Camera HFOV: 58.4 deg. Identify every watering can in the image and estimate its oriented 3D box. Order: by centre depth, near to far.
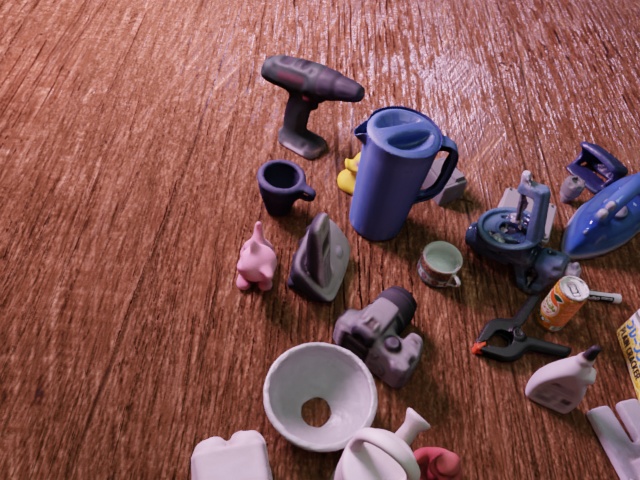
[{"bbox_3d":[0.077,0.292,0.743,0.101,0.194,0.173,20,51,6],"label":"watering can"}]

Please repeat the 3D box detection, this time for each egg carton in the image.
[{"bbox_3d":[-0.114,0.331,0.757,0.107,0.069,0.150,-7,53,-15],"label":"egg carton"}]

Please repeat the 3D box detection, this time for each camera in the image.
[{"bbox_3d":[0.115,0.141,0.932,0.143,0.101,0.137,35,54,18],"label":"camera"}]

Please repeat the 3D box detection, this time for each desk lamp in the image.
[{"bbox_3d":[0.512,0.291,0.810,0.118,0.213,0.203,-8,53,-16],"label":"desk lamp"}]

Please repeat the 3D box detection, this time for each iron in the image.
[{"bbox_3d":[0.591,-0.059,1.155,0.259,0.141,0.118,-30,62,-30],"label":"iron"}]

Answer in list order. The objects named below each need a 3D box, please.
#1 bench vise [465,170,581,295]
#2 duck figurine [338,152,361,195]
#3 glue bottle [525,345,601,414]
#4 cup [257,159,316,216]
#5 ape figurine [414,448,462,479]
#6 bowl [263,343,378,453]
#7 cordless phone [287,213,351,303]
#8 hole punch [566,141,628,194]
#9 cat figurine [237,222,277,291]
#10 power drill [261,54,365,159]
[{"bbox_3d":[0.386,-0.019,1.034,0.207,0.220,0.121,22,51,8],"label":"bench vise"},{"bbox_3d":[0.092,-0.141,1.166,0.104,0.086,0.077,4,51,-7],"label":"duck figurine"},{"bbox_3d":[0.385,0.208,0.881,0.078,0.173,0.037,25,51,10],"label":"glue bottle"},{"bbox_3d":[-0.064,-0.086,1.087,0.117,0.095,0.092,25,51,10],"label":"cup"},{"bbox_3d":[0.169,0.322,0.802,0.076,0.092,0.077,-11,54,-18],"label":"ape figurine"},{"bbox_3d":[-0.003,0.241,0.847,0.167,0.075,0.167,5,51,-6],"label":"bowl"},{"bbox_3d":[0.009,0.003,0.970,0.094,0.185,0.147,17,50,4],"label":"cordless phone"},{"bbox_3d":[0.631,-0.176,1.290,0.101,0.091,0.108,-23,59,-26],"label":"hole punch"},{"bbox_3d":[-0.106,0.028,0.973,0.067,0.118,0.127,4,51,-7],"label":"cat figurine"},{"bbox_3d":[-0.021,-0.275,1.174,0.229,0.208,0.076,31,53,15],"label":"power drill"}]
